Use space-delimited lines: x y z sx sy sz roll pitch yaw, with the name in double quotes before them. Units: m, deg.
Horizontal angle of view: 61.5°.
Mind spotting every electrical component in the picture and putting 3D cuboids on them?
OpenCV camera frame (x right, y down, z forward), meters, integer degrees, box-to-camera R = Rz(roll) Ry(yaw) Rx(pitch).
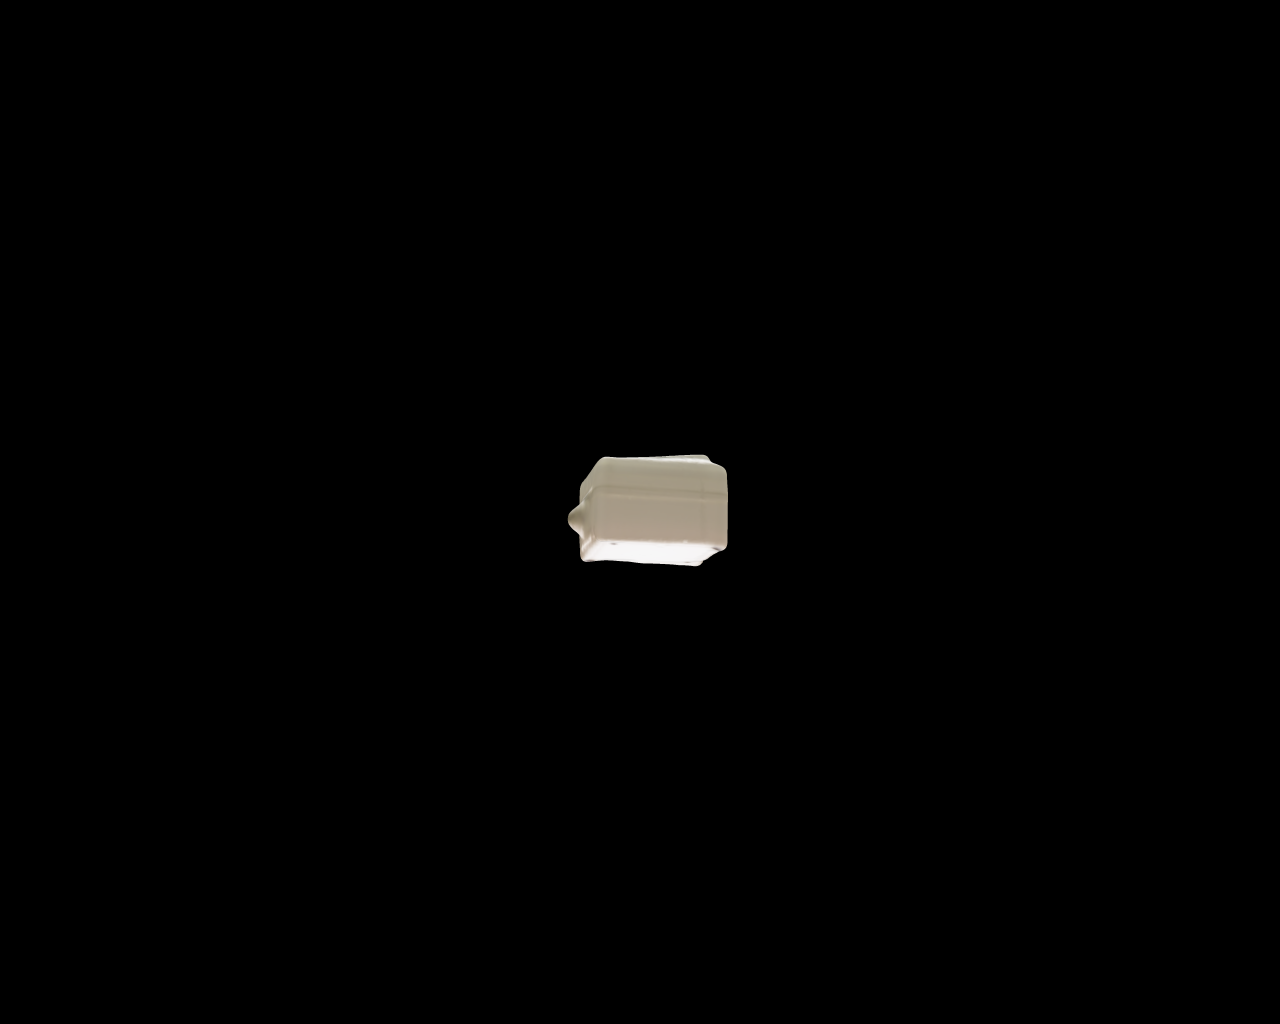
"electrical component" 0.001 -0.003 0.650 0.096 0.061 0.061 4 -15 -14
